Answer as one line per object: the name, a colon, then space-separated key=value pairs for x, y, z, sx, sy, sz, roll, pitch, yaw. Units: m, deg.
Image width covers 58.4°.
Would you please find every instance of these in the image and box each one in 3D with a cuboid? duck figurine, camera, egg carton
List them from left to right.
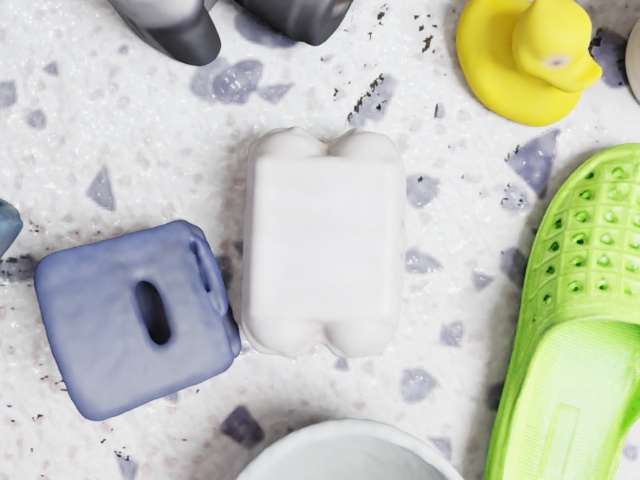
camera: x=-0.051 y=-0.179 z=0.371 sx=0.137 sy=0.101 sz=0.143 roll=35 pitch=87 yaw=3
egg carton: x=0.003 y=0.001 z=0.375 sx=0.107 sy=0.069 sz=0.150 roll=1 pitch=86 yaw=1
duck figurine: x=0.139 y=-0.129 z=0.374 sx=0.077 sy=0.086 sz=0.104 roll=-39 pitch=87 yaw=-2

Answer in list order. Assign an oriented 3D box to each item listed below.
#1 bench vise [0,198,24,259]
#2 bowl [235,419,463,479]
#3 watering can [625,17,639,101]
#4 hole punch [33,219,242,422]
bench vise: x=-0.276 y=-0.046 z=0.305 sx=0.207 sy=0.219 sz=0.121 roll=19 pitch=87 yaw=2
bowl: x=0.017 y=0.190 z=0.360 sx=0.167 sy=0.074 sz=0.167 roll=0 pitch=86 yaw=1
watering can: x=0.259 y=-0.133 z=0.319 sx=0.173 sy=0.194 sz=0.101 roll=-13 pitch=86 yaw=0
hole punch: x=-0.109 y=0.045 z=0.362 sx=0.101 sy=0.091 sz=0.109 roll=-20 pitch=86 yaw=-1
